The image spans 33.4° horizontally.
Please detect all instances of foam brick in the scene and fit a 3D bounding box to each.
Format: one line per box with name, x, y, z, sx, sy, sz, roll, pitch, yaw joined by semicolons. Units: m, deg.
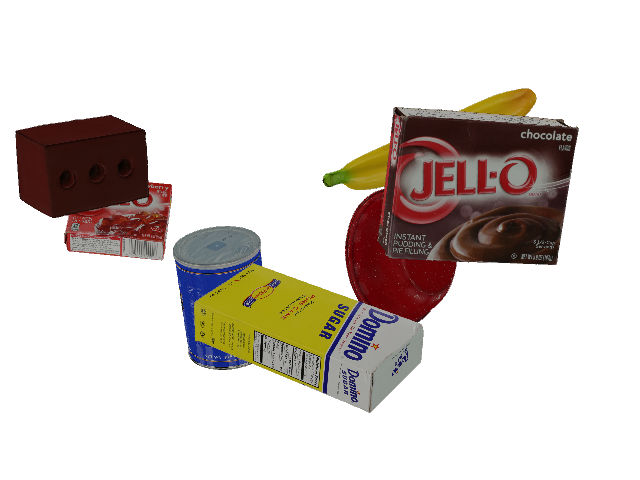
foam brick;-0.169;-0.054;0.756;0.078;0.053;0.051;-16;28;-34

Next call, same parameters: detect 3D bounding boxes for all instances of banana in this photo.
banana;0.100;-0.084;0.952;0.198;0.037;0.069;-24;5;12

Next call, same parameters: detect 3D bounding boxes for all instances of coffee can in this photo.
coffee can;-0.115;0.067;1.268;0.103;0.140;0.103;-4;26;2

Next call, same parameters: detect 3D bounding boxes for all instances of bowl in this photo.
bowl;0.104;0.018;1.207;0.161;0.162;0.055;0;-6;-42

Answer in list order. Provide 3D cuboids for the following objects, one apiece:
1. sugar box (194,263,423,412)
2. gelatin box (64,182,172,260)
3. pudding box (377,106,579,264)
sugar box;-0.011;0.077;0.901;0.176;0.048;0.093;16;30;27
gelatin box;-0.183;-0.022;0.972;0.089;0.073;0.030;6;-43;-6
pudding box;0.097;-0.034;0.667;0.113;0.090;0.039;2;19;-10
